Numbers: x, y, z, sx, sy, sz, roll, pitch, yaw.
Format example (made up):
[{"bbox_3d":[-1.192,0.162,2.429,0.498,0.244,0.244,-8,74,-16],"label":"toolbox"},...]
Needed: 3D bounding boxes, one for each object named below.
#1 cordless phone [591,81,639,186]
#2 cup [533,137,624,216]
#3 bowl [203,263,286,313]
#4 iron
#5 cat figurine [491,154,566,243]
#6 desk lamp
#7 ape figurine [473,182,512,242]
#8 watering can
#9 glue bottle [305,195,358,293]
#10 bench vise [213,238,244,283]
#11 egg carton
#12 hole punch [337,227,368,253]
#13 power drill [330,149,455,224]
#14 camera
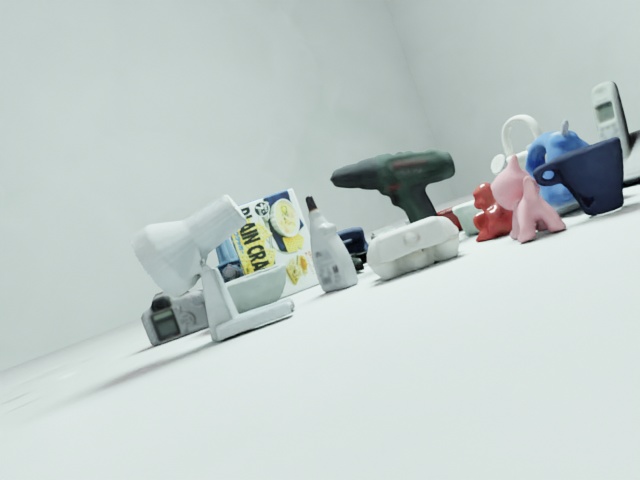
[{"bbox_3d":[0.536,-0.192,0.975,0.094,0.185,0.147,-20,1,-29],"label":"cordless phone"},{"bbox_3d":[0.361,-0.078,0.783,0.117,0.095,0.092,-19,1,14],"label":"cup"},{"bbox_3d":[-0.133,0.105,1.094,0.167,0.075,0.167,-20,1,1],"label":"bowl"},{"bbox_3d":[0.394,-0.117,0.978,0.118,0.141,0.258,-20,1,0],"label":"iron"},{"bbox_3d":[0.285,-0.063,0.812,0.067,0.118,0.128,-20,1,7],"label":"cat figurine"},{"bbox_3d":[-0.170,0.048,0.907,0.203,0.213,0.118,-20,1,-2],"label":"desk lamp"},{"bbox_3d":[0.279,-0.049,0.940,0.076,0.092,0.078,-19,1,13],"label":"ape figurine"},{"bbox_3d":[0.425,-0.160,1.170,0.100,0.194,0.173,-19,2,39],"label":"watering can"},{"bbox_3d":[0.009,0.004,1.004,0.037,0.173,0.078,-21,2,-41],"label":"glue bottle"},{"bbox_3d":[-0.200,0.048,1.331,0.122,0.220,0.207,-20,1,-24],"label":"bench vise"},{"bbox_3d":[0.147,0.011,0.911,0.150,0.069,0.107,-20,1,6],"label":"egg carton"},{"bbox_3d":[0.064,0.020,1.406,0.108,0.091,0.101,-20,1,0],"label":"hole punch"},{"bbox_3d":[0.157,-0.070,1.087,0.229,0.208,0.075,-20,1,4],"label":"power drill"},{"bbox_3d":[-0.288,0.145,1.207,0.143,0.101,0.137,-20,1,3],"label":"camera"}]
